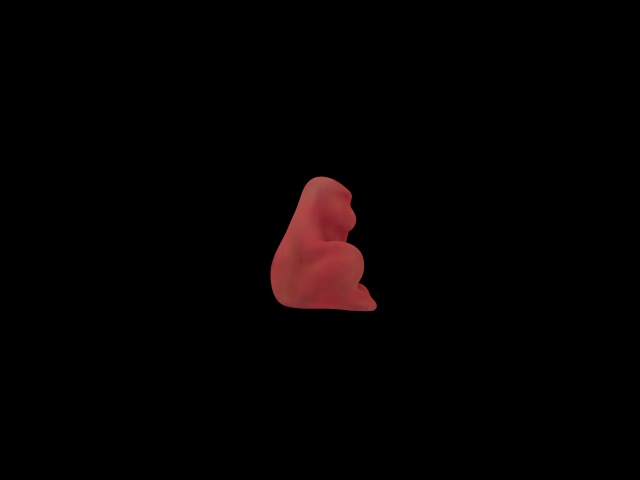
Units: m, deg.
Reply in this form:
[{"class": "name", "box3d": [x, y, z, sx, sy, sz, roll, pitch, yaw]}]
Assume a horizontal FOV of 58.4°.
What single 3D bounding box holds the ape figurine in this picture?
[{"class": "ape figurine", "box3d": [0.004, 0.001, 0.400, 0.076, 0.092, 0.078, 0, 0, 13]}]
